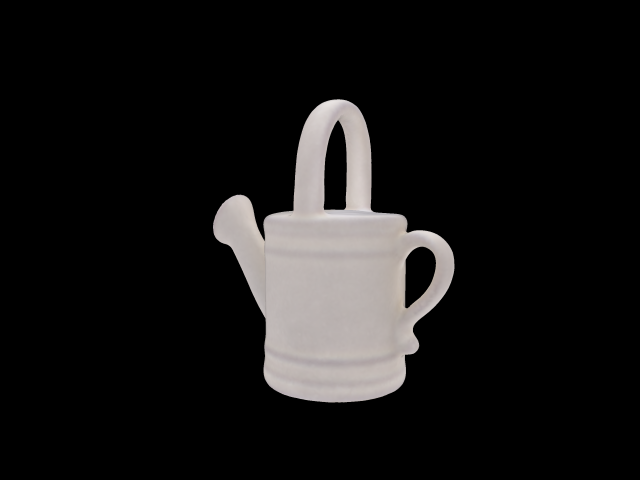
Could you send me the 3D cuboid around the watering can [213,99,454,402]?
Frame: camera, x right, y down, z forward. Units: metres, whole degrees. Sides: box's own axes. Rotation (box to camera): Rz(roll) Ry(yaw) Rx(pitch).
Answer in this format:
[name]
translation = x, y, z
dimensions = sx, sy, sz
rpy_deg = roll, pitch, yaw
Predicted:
[watering can]
translation = 0.003, 0.002, 0.398
dimensions = 0.172, 0.194, 0.101
rpy_deg = 1, 5, 7
